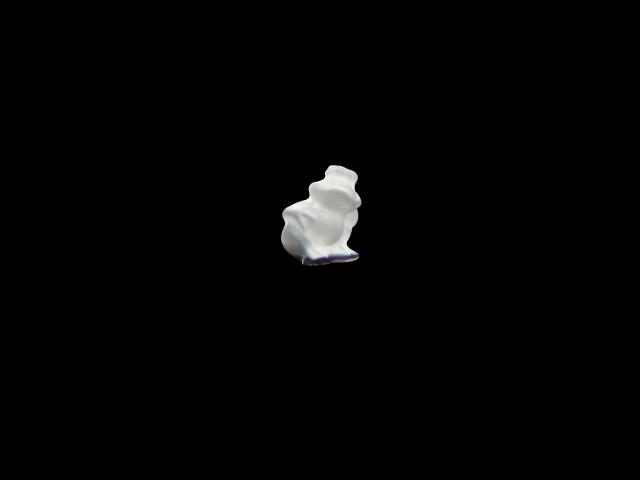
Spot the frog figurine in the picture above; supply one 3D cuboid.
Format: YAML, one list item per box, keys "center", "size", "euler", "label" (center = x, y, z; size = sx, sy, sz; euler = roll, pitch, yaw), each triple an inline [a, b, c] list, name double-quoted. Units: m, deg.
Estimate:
- center: [0.003, -0.043, 0.850]
  size: [0.137, 0.159, 0.122]
  euler: [-1, 1, -24]
  label: "frog figurine"
